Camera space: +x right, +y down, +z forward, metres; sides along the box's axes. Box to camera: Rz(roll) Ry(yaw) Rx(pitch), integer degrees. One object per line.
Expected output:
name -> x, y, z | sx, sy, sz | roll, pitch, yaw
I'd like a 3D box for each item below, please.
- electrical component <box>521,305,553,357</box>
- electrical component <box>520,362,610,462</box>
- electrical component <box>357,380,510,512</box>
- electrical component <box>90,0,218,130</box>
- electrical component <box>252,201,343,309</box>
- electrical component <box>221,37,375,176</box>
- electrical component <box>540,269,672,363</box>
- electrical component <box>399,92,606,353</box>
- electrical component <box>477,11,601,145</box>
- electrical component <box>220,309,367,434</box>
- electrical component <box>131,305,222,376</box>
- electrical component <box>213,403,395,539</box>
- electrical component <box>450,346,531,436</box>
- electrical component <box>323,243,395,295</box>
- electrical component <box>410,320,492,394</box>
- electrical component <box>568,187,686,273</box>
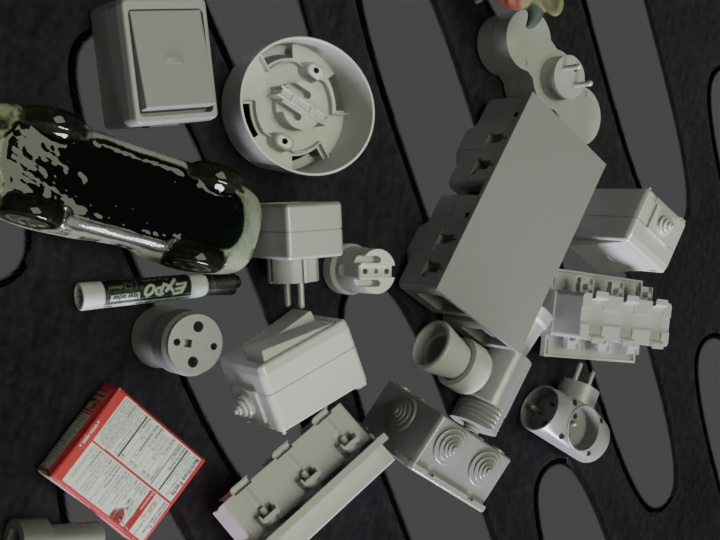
electrical component -> 0.139, 0.050, 0.934 | 0.040, 0.040, 0.046 | 41, 75, -30
electrical component -> 0.192, 0.123, 0.972 | 0.077, 0.044, 0.079 | 33, 73, -32
electrical component -> 0.058, 0.136, 0.845 | 0.100, 0.100, 0.048 | 36, 85, -31
electrical component -> -0.136, -0.143, 0.712 | 0.062, 0.061, 0.096 | -11, 99, -35
electrical component -> -0.049, -0.010, 0.779 | 0.047, 0.066, 0.076 | -6, 96, -35
electrical component -> -0.047, -0.117, 0.775 | 0.099, 0.064, 0.099 | -2, 94, -35
electrical component -> 0.222, 0.044, 0.977 | 0.121, 0.063, 0.078 | 7, 89, -36
electrical component -> 0.118, -0.040, 0.900 | 0.105, 0.060, 0.186 | 37, 72, -31
electrical component -> 0.166, -0.163, 0.919 | 0.138, 0.074, 0.052 | 49, 66, -27
electrical component -> -0.055, 0.073, 0.782 | 0.096, 0.062, 0.061 | -28, 108, -31
electrical component -> -0.125, 0.048, 0.735 | 0.045, 0.055, 0.045 | -2, 94, -36
electrical component -> -0.043, 0.158, 0.790 | 0.121, 0.078, 0.063 | -38, 84, -28
electrical component -> 0.109, 0.106, 0.912 | 0.043, 0.043, 0.081 | 39, 71, -31
electrical component -> 0.000, 0.000, 0.826 | 0.040, 0.046, 0.040 | -2, 94, -35
electrical component -> 0.076, 0.073, 0.886 | 0.055, 0.045, 0.045 | 33, 74, -32
electrical component -> 0.240, -0.033, 0.965 | 0.062, 0.096, 0.061 | 35, 74, -31
